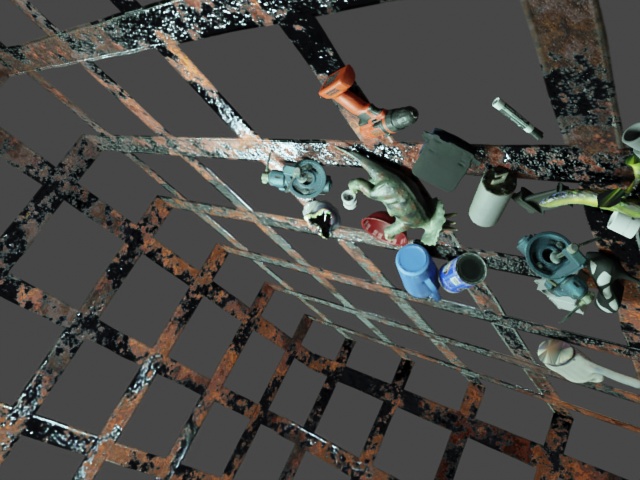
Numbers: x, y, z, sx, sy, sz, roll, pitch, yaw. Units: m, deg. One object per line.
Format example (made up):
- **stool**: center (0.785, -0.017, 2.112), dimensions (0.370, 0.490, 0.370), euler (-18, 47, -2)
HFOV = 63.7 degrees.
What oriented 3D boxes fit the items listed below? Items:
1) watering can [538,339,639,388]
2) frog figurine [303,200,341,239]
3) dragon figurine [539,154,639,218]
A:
- **watering can**: center (0.936, 0.448, 1.842), dimensions (0.223, 0.105, 0.345), euler (35, -20, -16)
- **frog figurine**: center (0.005, -0.091, 1.804), dimensions (0.137, 0.121, 0.162), euler (23, 18, -11)
- **dragon figurine**: center (0.636, -0.065, 0.929), dimensions (0.241, 0.124, 0.407), euler (26, -16, -19)
